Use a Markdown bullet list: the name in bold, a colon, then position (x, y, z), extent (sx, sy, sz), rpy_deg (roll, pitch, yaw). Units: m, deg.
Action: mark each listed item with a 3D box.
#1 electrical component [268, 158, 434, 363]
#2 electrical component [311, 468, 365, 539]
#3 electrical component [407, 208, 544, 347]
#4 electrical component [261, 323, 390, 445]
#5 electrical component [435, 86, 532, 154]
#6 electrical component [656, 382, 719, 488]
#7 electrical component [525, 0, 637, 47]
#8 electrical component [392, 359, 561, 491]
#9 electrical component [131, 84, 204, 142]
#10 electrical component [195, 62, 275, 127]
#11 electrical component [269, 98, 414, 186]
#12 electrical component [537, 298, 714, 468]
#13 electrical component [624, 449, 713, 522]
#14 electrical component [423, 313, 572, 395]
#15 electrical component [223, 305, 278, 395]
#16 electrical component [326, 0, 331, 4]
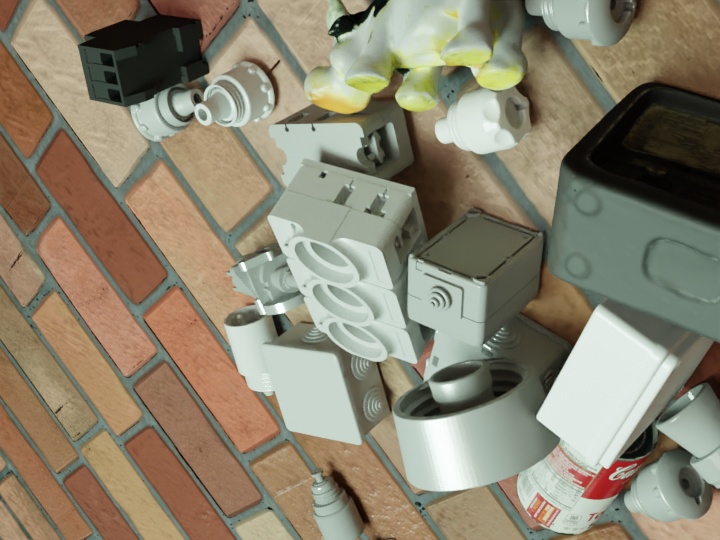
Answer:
- **electrical component**: position (0.000, 0.000, 0.778), extent (0.089, 0.061, 0.150), rpy_deg (18, 151, 25)
- **electrical component**: position (-0.025, 0.222, 1.010), extent (0.040, 0.040, 0.078), rpy_deg (-9, 109, 45)
- **electrical component**: position (0.076, 0.010, 0.739), extent (0.062, 0.096, 0.061), rpy_deg (22, 129, 31)
- **electrical component**: position (-0.028, 0.095, 0.923), extent (0.100, 0.048, 0.099), rpy_deg (4, 118, 41)
- **electrical component**: position (0.078, -0.097, 0.708), extent (0.062, 0.043, 0.043), rpy_deg (-8, 110, 45)
- **electrical component**: position (0.229, 0.108, 0.702), extent (0.055, 0.045, 0.045), rpy_deg (48, 138, 7)
- **electrical component**: position (0.126, -0.156, 0.627), extent (0.062, 0.048, 0.048), rpy_deg (17, 126, 44)
- **electrical component**: position (0.074, 0.095, 0.717), extent (0.108, 0.108, 0.060), rpy_deg (-8, 104, 45)
- **electrical component**: position (-0.156, -0.135, 0.895), extent (0.062, 0.048, 0.048), rpy_deg (-9, 109, 38)
- **electrical component**: position (-0.100, -0.131, 0.833), extent (0.048, 0.062, 0.048), rpy_deg (23, 130, 30)
- **electrical component**: position (-0.011, -0.092, 0.782), extent (0.089, 0.056, 0.050), rpy_deg (5, 119, 40)
- **electrical component**: position (0.174, 0.051, 0.668), extent (0.056, 0.109, 0.108), rpy_deg (38, 136, 21)
- **electrical component**: position (0.211, 0.155, 0.751), extent (0.048, 0.048, 0.062), rpy_deg (52, 145, 3)
- **electrical component**: position (0.097, 0.075, 0.797), extent (0.100, 0.048, 0.099), rpy_deg (32, 133, 23)
- **electrical component**: position (-0.092, 0.077, 0.974), extent (0.043, 0.043, 0.081), rpy_deg (6, 119, 40)
- **electrical component**: position (-0.020, -0.216, 0.719), extent (0.055, 0.048, 0.066), rpy_deg (42, 137, 2)
